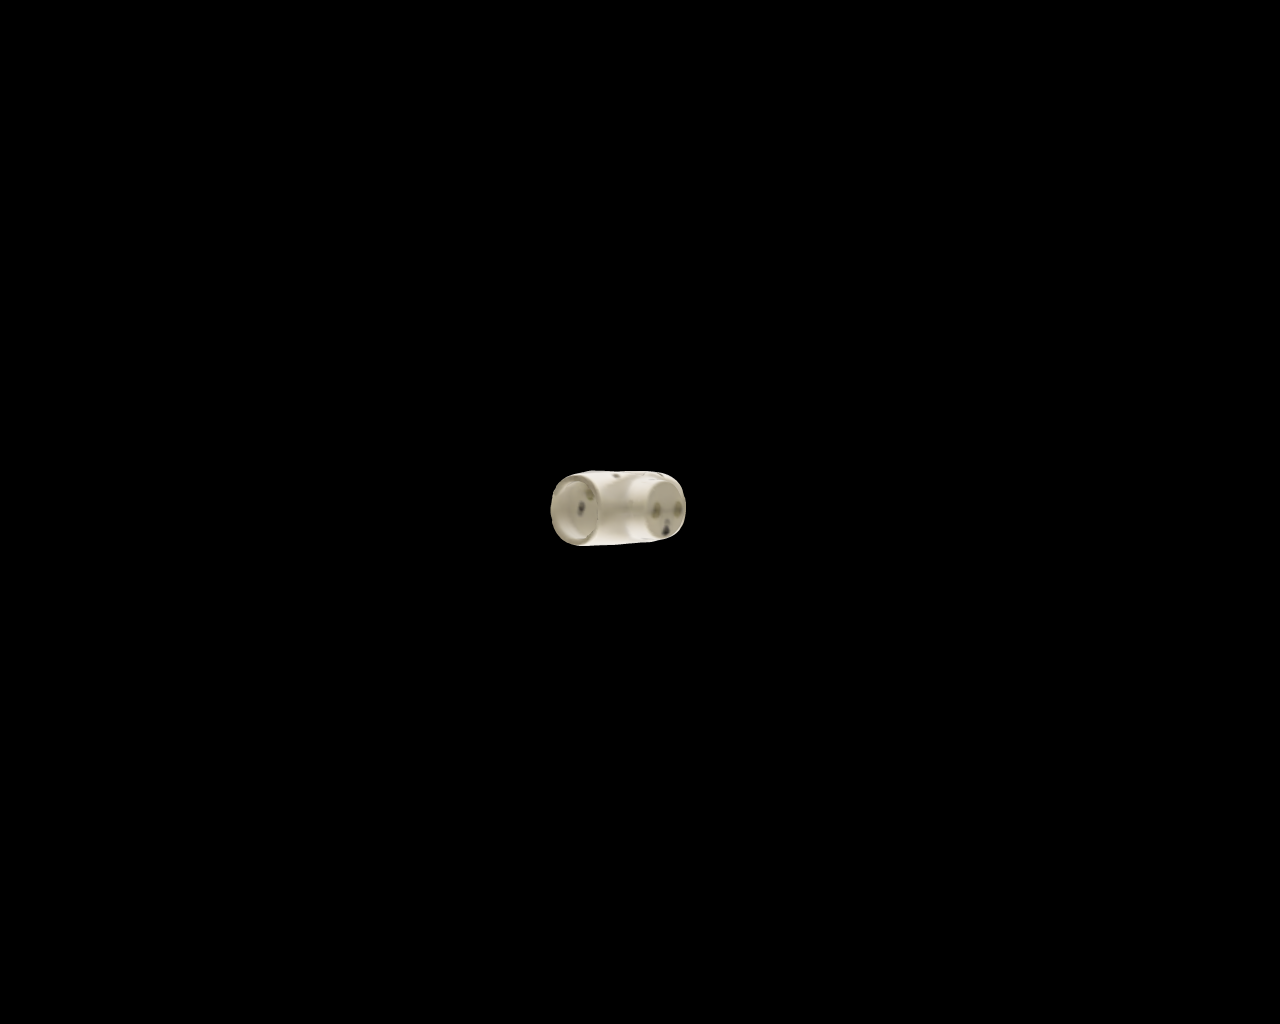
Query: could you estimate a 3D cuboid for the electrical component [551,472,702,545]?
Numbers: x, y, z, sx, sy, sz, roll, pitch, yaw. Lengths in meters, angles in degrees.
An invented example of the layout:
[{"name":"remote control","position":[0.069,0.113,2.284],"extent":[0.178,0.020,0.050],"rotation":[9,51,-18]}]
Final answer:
[{"name":"electrical component","position":[0.001,-0.003,0.650],"extent":[0.079,0.043,0.077],"rotation":[2,3,43]}]
